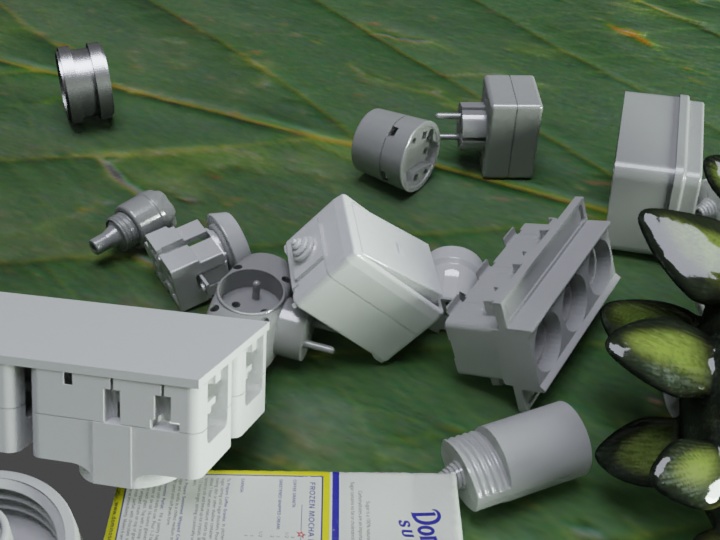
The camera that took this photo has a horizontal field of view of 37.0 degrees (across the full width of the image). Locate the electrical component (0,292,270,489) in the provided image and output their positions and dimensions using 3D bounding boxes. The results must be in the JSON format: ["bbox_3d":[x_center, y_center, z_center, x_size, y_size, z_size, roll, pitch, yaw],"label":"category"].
[{"bbox_3d":[-0.154,0.060,0.578,0.186,0.060,0.105,6,14,13],"label":"electrical component"}]

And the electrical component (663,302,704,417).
[{"bbox_3d":[0.222,0.050,0.648,0.077,0.043,0.079,-3,61,-6],"label":"electrical component"}]

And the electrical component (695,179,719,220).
[{"bbox_3d":[0.276,-0.053,0.783,0.081,0.043,0.043,-20,45,-24],"label":"electrical component"}]

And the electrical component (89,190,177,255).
[{"bbox_3d":[-0.159,-0.030,0.744,0.035,0.035,0.061,33,52,32],"label":"electrical component"}]

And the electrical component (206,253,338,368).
[{"bbox_3d":[-0.051,0.033,0.666,0.079,0.044,0.077,14,42,8],"label":"electrical component"}]

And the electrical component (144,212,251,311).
[{"bbox_3d":[-0.105,-0.009,0.713,0.055,0.048,0.066,-25,47,-19],"label":"electrical component"}]

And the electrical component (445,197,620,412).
[{"bbox_3d":[0.108,0.018,0.670,0.063,0.078,0.121,5,36,35],"label":"electrical component"}]

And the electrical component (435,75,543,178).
[{"bbox_3d":[0.095,-0.110,0.826,0.077,0.065,0.047,0,40,-2],"label":"electrical component"}]

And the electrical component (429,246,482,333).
[{"bbox_3d":[0.059,0.014,0.699,0.040,0.040,0.046,7,46,6],"label":"electrical component"}]

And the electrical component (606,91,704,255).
[{"bbox_3d":[0.212,-0.070,0.774,0.057,0.078,0.113,8,40,12],"label":"electrical component"}]

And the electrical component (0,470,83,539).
[{"bbox_3d":[-0.183,0.145,0.514,0.108,0.060,0.108,1,40,-1],"label":"electrical component"}]

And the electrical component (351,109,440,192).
[{"bbox_3d":[0.026,-0.092,0.811,0.047,0.055,0.055,22,44,28],"label":"electrical component"}]

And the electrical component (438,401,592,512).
[{"bbox_3d":[0.081,0.103,0.589,0.081,0.043,0.043,-14,43,-18],"label":"electrical component"}]

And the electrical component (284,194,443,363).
[{"bbox_3d":[0.000,0.000,0.659,0.096,0.061,0.061,34,27,-32],"label":"electrical component"}]
